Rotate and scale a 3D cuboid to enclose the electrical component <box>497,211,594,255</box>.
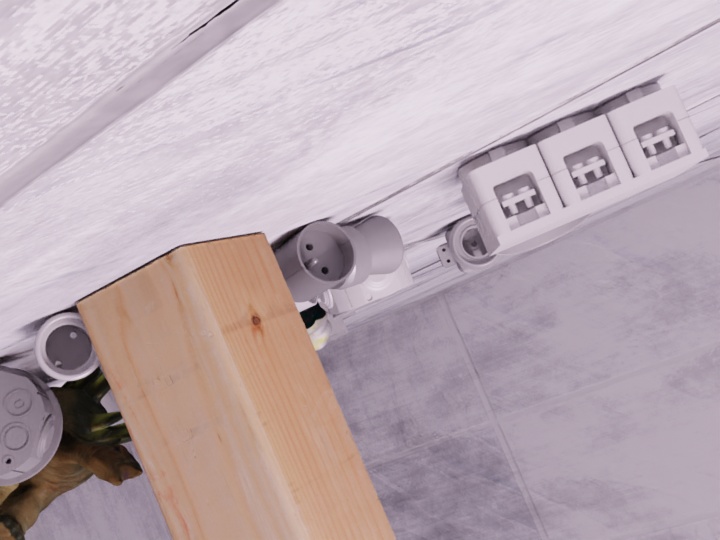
[{"bbox_3d":[0.149,-0.055,0.911,0.099,0.064,0.099,-23,175,-2],"label":"electrical component"}]

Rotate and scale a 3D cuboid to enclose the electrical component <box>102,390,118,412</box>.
[{"bbox_3d":[-0.238,0.124,1.159,0.089,0.050,0.056,-22,176,-15],"label":"electrical component"}]

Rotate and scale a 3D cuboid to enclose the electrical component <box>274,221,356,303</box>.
[{"bbox_3d":[-0.040,-0.001,0.738,0.043,0.043,0.081,-20,175,-31],"label":"electrical component"}]

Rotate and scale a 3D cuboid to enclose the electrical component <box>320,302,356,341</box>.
[{"bbox_3d":[-0.052,0.049,1.129,0.081,0.063,0.042,-21,174,-31],"label":"electrical component"}]

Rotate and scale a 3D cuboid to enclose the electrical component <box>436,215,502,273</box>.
[{"bbox_3d":[0.121,-0.028,1.136,0.078,0.058,0.057,-23,178,0],"label":"electrical component"}]

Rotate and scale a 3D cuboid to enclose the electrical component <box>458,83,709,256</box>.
[{"bbox_3d":[0.150,-0.070,0.751,0.150,0.061,0.089,-23,175,0],"label":"electrical component"}]

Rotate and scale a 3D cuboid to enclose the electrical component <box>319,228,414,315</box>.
[{"bbox_3d":[0.000,0.000,0.855,0.080,0.051,0.080,-21,-178,1],"label":"electrical component"}]

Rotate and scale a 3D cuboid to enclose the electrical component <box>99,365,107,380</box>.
[{"bbox_3d":[-0.122,0.042,0.763,0.138,0.052,0.073,-14,134,1],"label":"electrical component"}]

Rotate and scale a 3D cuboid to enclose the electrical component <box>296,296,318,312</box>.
[{"bbox_3d":[-0.071,0.021,0.839,0.077,0.043,0.079,-25,176,16],"label":"electrical component"}]

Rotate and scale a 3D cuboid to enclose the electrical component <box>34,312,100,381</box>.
[{"bbox_3d":[-0.177,0.047,0.651,0.040,0.040,0.046,-21,180,-20],"label":"electrical component"}]

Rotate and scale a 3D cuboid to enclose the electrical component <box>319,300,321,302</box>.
[{"bbox_3d":[-0.012,0.018,1.092,0.079,0.044,0.077,-22,175,-8],"label":"electrical component"}]

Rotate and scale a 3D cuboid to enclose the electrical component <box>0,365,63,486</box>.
[{"bbox_3d":[-0.243,0.103,0.719,0.080,0.080,0.051,-22,170,-10],"label":"electrical component"}]

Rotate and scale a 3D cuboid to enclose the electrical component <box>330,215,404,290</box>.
[{"bbox_3d":[-0.003,-0.012,0.781,0.055,0.045,0.045,-19,174,-40],"label":"electrical component"}]

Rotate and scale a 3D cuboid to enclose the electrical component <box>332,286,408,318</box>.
[{"bbox_3d":[0.000,0.007,0.971,0.080,0.051,0.080,-23,175,-2],"label":"electrical component"}]
